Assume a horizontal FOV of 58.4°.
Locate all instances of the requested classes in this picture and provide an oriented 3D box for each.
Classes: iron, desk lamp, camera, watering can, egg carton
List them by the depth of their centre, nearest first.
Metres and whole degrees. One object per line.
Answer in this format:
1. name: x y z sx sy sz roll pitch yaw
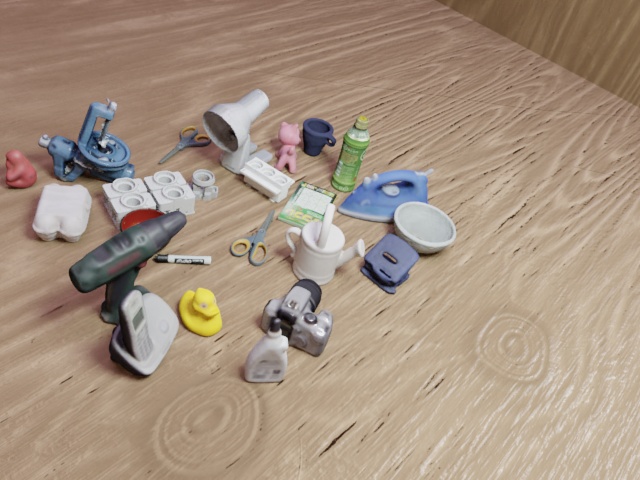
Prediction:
1. camera: -0.031 0.143 1.187 0.143 0.101 0.137 25 42 8
2. egg carton: -0.560 -0.062 1.251 0.107 0.069 0.150 2 44 -17
3. watering can: 0.012 0.003 1.282 0.173 0.194 0.100 3 44 -16
4. desk lamp: -0.208 -0.281 1.497 0.117 0.213 0.204 32 44 16
5. iron: 0.180 -0.132 1.524 0.259 0.141 0.118 -4 46 -23

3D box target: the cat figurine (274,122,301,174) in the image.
1. cat figurine: -0.086 -0.269 1.599 0.067 0.118 0.127 7 43 -12

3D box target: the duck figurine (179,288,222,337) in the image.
1. duck figurine: -0.236 0.130 1.142 0.078 0.086 0.104 -27 58 -38

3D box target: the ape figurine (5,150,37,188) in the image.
1. ape figurine: -0.688 -0.166 1.303 0.076 0.092 0.078 16 42 -1

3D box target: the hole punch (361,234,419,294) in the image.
1. hole punch: 0.166 0.054 1.357 0.108 0.091 0.101 38 46 22

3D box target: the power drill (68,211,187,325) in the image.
1. power drill: -0.356 0.058 1.086 0.075 0.208 0.230 39 46 23

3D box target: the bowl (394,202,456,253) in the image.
1. bowl: 0.261 -0.019 1.481 0.167 0.075 0.167 10 42 -9

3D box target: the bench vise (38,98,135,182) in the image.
1. bench vise: -0.536 -0.224 1.321 0.208 0.220 0.121 -6 46 -24

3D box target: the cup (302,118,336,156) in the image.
1. cup: -0.003 -0.286 1.662 0.117 0.095 0.092 40 46 23

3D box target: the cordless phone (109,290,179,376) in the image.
1. cordless phone: -0.314 0.140 1.031 0.094 0.185 0.147 18 42 1

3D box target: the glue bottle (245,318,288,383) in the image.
1. glue bottle: -0.091 0.201 1.050 0.078 0.173 0.037 4 43 -14
